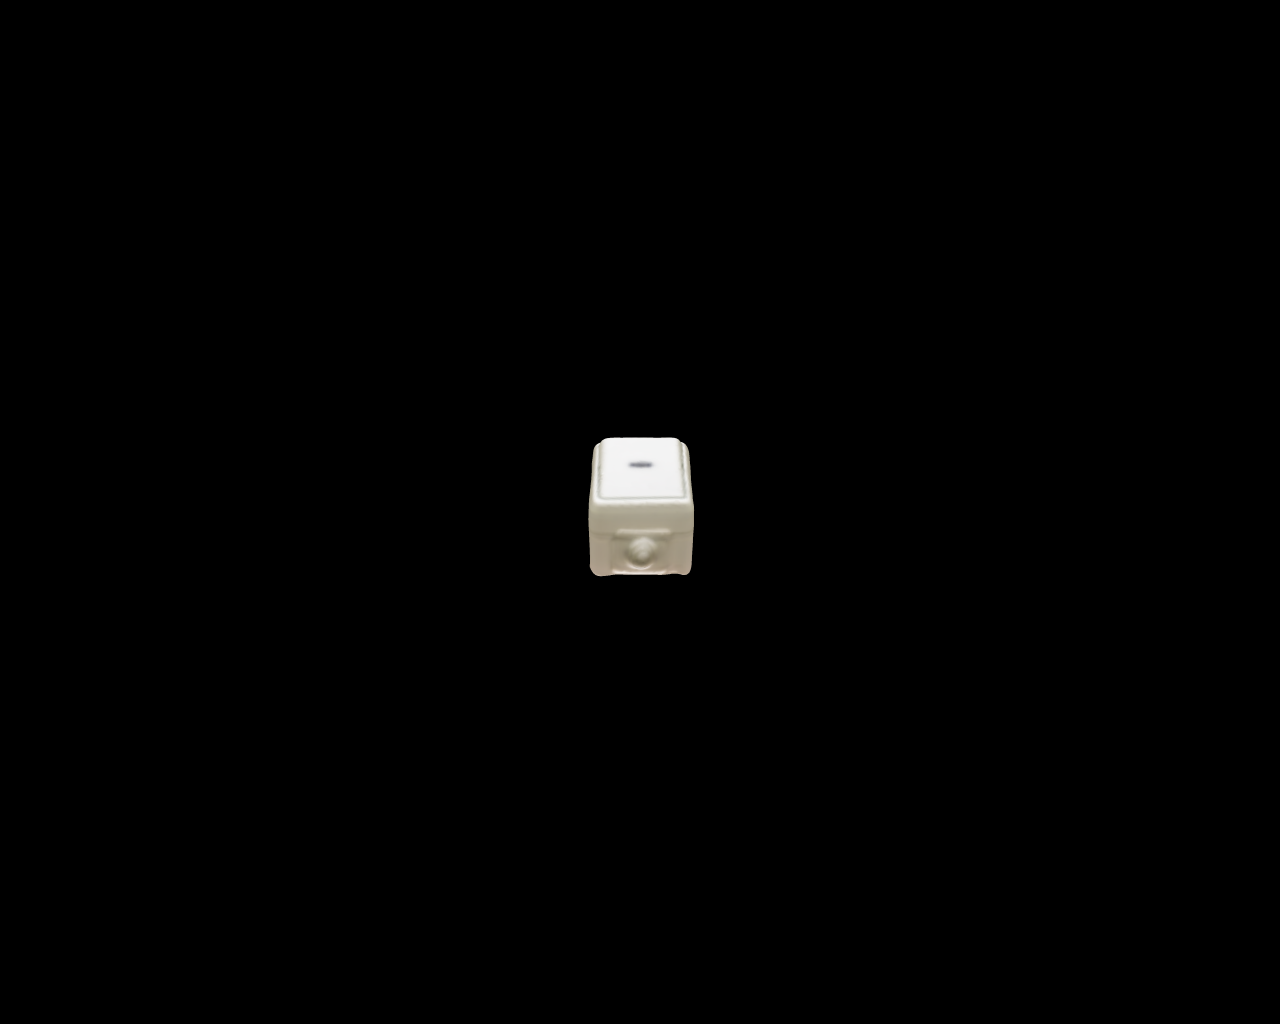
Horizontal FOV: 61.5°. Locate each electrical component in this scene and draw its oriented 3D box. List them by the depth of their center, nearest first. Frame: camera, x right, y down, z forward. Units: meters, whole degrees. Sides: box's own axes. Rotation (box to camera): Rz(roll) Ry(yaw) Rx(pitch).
[{"bbox_3d":[0.001,-0.003,0.650,0.062,0.061,0.096,0,32,0],"label":"electrical component"}]
